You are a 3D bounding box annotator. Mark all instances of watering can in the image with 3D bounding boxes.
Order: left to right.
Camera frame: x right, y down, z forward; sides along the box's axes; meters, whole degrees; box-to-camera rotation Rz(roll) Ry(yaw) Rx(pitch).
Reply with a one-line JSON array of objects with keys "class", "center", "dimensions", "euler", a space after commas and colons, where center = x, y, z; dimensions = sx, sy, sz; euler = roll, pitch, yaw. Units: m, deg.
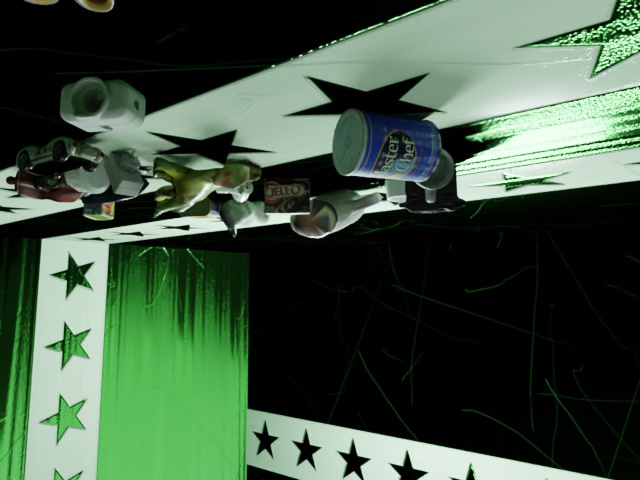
[{"class": "watering can", "center": [0.004, -0.071, 1.417], "dimensions": [0.345, 0.103, 0.227], "euler": [-12, -172, 42]}]

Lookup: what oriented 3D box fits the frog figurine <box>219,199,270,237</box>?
[{"class": "frog figurine", "center": [-0.218, -0.087, 1.555], "dimensions": [0.160, 0.123, 0.135], "euler": [-36, 168, -10]}]

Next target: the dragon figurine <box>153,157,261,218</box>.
[{"class": "dragon figurine", "center": [-0.249, -0.121, 1.140], "dimensions": [0.243, 0.122, 0.411], "euler": [-7, -175, -17]}]
